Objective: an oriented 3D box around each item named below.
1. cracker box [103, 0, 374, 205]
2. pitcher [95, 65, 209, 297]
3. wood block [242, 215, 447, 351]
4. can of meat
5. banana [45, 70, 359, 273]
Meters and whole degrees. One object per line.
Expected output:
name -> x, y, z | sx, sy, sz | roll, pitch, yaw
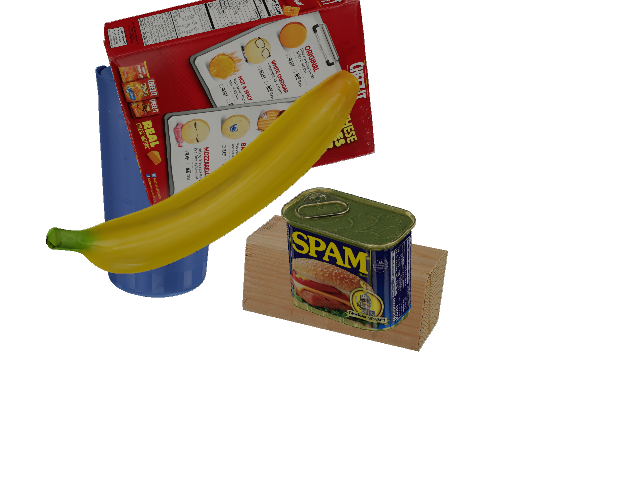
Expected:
cracker box -> -0.068, -0.134, 0.943 | 0.213, 0.164, 0.072 | -15, 43, -6
pitcher -> -0.163, -0.064, 1.129 | 0.145, 0.243, 0.149 | 0, 23, -10
wood block -> 0.026, 0.045, 1.186 | 0.206, 0.091, 0.090 | 12, 23, 17
can of meat -> 0.022, 0.016, 0.826 | 0.102, 0.084, 0.057 | 17, 37, 29
banana -> -0.059, -0.030, 0.624 | 0.198, 0.037, 0.069 | -31, -18, -2
